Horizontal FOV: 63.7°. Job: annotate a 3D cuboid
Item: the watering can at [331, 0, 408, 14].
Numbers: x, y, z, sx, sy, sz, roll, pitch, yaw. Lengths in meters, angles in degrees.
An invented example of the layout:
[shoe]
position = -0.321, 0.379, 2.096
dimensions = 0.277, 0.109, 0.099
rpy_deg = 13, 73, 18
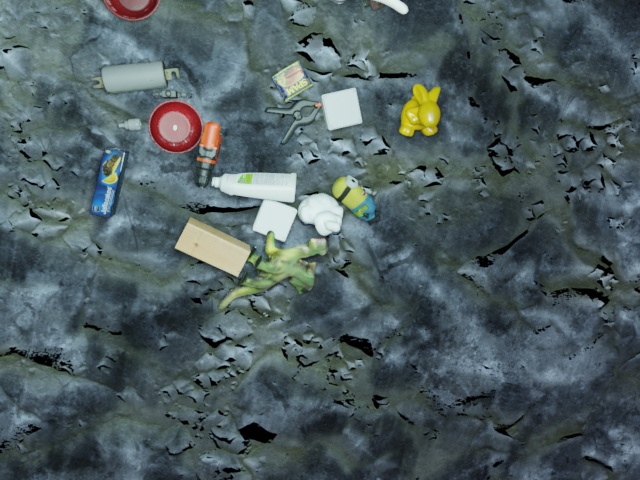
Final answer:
[watering can]
position = 0.085, -0.738, 1.453
dimensions = 0.345, 0.224, 0.105
rpy_deg = 45, 74, -14

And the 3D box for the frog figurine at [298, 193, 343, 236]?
[frog figurine]
position = 0.005, -0.080, 1.581
dimensions = 0.137, 0.160, 0.122
rpy_deg = 7, 98, -11

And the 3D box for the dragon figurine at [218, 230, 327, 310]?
[dragon figurine]
position = -0.124, 0.117, 1.616
dimensions = 0.241, 0.125, 0.404
rpy_deg = 26, 121, -25
